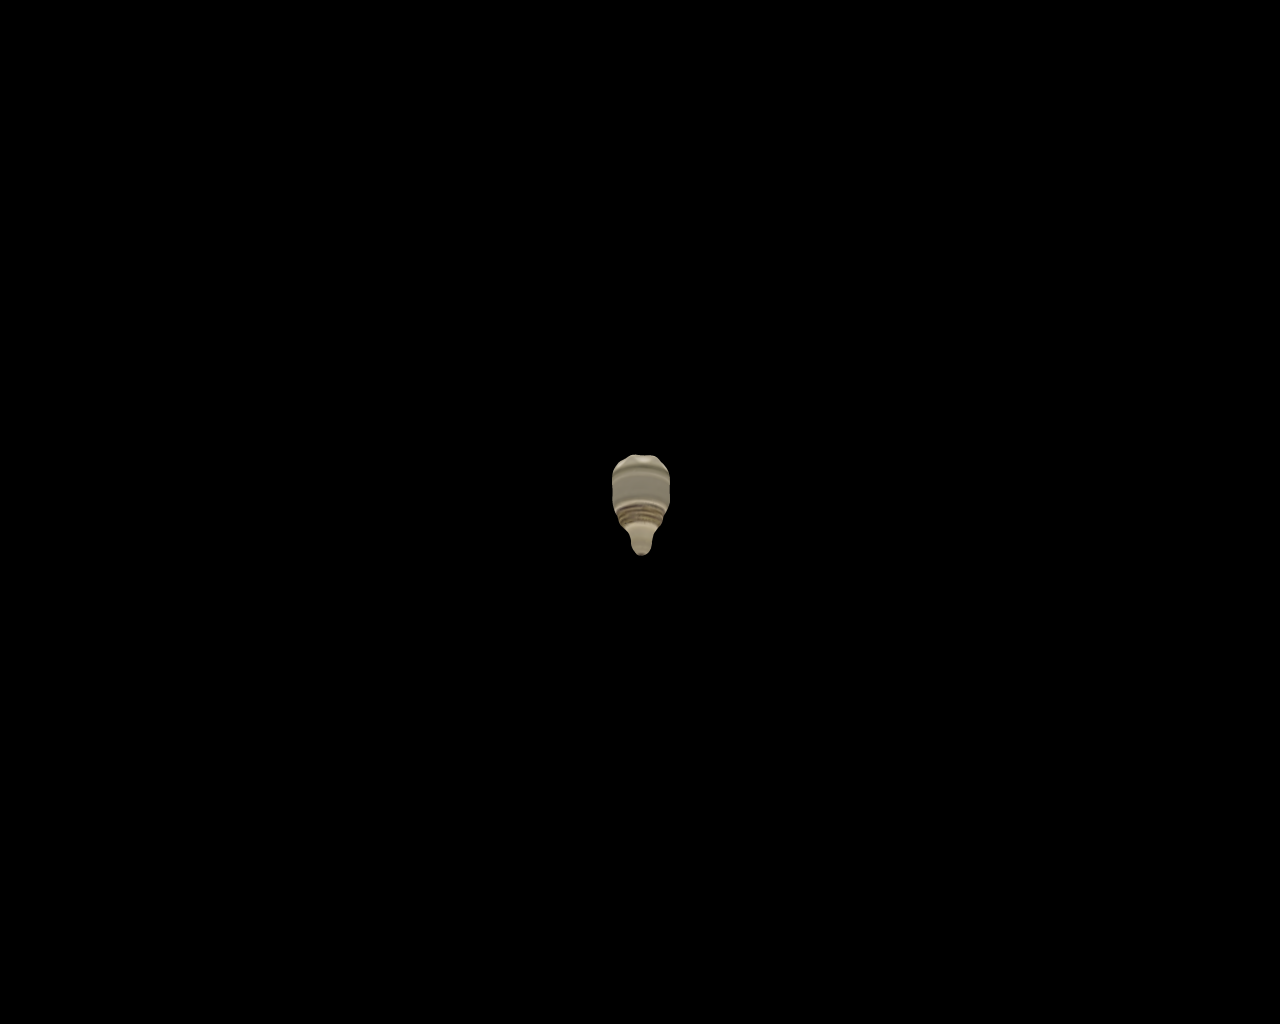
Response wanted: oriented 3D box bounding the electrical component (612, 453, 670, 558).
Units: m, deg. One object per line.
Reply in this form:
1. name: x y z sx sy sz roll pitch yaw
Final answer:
1. electrical component: 0.001 -0.003 0.650 0.035 0.061 0.035 0 -22 0
